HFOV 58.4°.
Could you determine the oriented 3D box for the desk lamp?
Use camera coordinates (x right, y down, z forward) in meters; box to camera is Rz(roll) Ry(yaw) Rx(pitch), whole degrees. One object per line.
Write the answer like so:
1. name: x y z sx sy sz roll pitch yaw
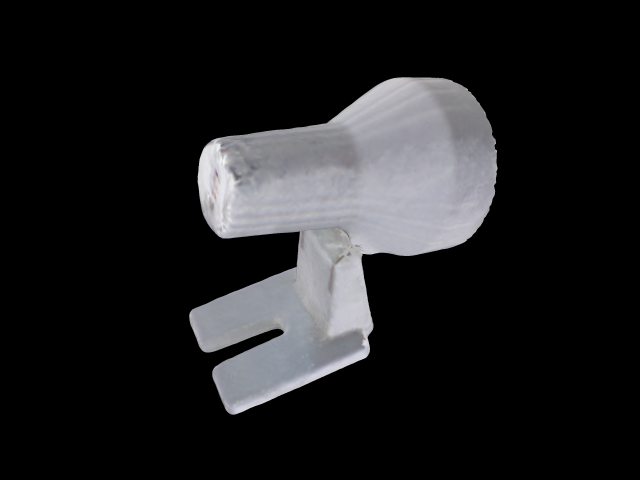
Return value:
1. desk lamp: 0.004 0.001 0.400 0.203 0.214 0.117 -22 52 -18
